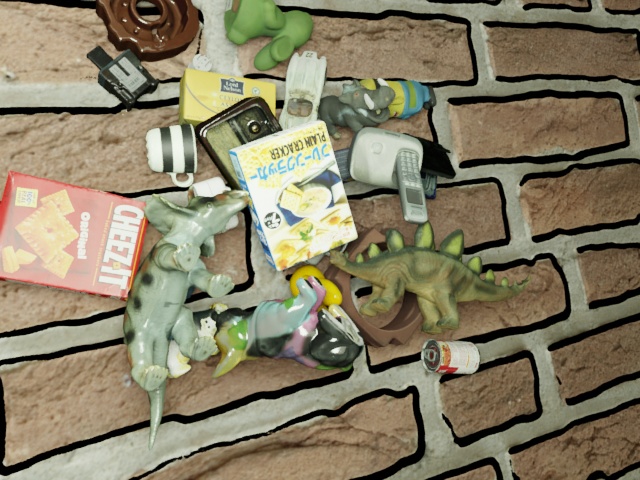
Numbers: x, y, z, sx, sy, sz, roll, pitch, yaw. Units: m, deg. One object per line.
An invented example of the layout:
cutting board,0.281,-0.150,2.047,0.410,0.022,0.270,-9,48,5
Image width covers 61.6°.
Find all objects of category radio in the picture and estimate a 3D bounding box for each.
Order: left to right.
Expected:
radio,-0.106,-0.132,0.956,0.131,0.073,0.229,-36,115,-9

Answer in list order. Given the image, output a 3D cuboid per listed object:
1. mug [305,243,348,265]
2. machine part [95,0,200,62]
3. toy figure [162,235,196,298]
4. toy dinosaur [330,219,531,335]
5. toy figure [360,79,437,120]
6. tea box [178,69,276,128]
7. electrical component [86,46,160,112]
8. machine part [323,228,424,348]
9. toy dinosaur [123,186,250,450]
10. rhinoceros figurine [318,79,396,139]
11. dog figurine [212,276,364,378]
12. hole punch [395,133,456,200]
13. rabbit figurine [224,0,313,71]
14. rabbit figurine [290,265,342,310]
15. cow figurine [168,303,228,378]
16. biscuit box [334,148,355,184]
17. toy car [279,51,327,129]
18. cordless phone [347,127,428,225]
mug,-0.002,-0.003,1.029,0.109,0.081,0.107,29,83,-21
machine part,-0.308,-0.406,0.962,0.179,0.056,0.179,4,81,-25
toy figure,-0.234,0.024,0.928,0.058,0.064,0.154,-1,85,-59
toy dinosaur,0.220,0.072,1.006,0.471,0.105,0.198,18,72,-25
toy figure,0.154,-0.299,1.137,0.180,0.082,0.089,-13,69,-18
tea box,-0.171,-0.246,0.992,0.169,0.068,0.098,2,83,-23
electrical component,-0.347,-0.291,0.932,0.119,0.048,0.075,49,66,-12
machine part,0.116,0.093,1.058,0.201,0.087,0.201,43,68,-11
toy dinosaur,-0.239,0.092,0.827,0.131,0.192,0.404,21,94,-40
rhinoceros figurine,0.071,-0.257,1.038,0.073,0.190,0.112,-48,121,-25
dog figurine,-0.064,0.163,0.848,0.219,0.108,0.191,-39,87,12
hole punch,0.213,-0.155,1.148,0.142,0.092,0.116,9,49,-20
rabbit figurine,-0.086,-0.412,1.028,0.170,0.121,0.159,9,84,-31
rabbit figurine,-0.030,0.118,0.969,0.122,0.162,0.173,13,59,-10
cow figurine,-0.206,0.153,0.918,0.167,0.068,0.098,-34,92,-24
biscuit box,0.061,-0.151,1.084,0.203,0.059,0.062,-17,89,-24
toy car,-0.035,-0.263,1.034,0.074,0.056,0.201,10,91,7
cordless phone,0.126,-0.110,0.991,0.146,0.088,0.184,8,56,-22
